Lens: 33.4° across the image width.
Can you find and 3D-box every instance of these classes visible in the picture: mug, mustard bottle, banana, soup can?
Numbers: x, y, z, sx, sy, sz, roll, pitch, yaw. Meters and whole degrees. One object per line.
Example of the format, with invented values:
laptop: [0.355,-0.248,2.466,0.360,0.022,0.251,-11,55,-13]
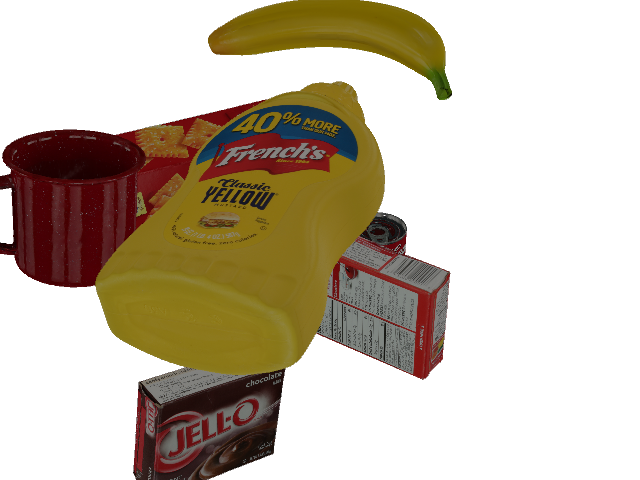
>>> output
mug: [-0.177,-0.019,0.716,0.117,0.081,0.093,-9,30,-28]
mustard bottle: [-0.021,-0.021,0.516,0.096,0.058,0.191,6,40,22]
banana: [0.013,-0.156,0.814,0.198,0.069,0.037,13,-40,18]
soup can: [0.065,0.028,1.252,0.068,0.102,0.068,0,32,0]

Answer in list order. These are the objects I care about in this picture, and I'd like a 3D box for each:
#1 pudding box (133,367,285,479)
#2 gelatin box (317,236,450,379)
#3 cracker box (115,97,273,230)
pudding box: [-0.085,0.136,0.811,0.113,0.090,0.039,-16,39,-36]
gelatin box: [0.037,0.040,0.688,0.089,0.073,0.030,22,42,27]
cracker box: [-0.129,-0.042,1.074,0.213,0.072,0.164,-15,-39,-18]
